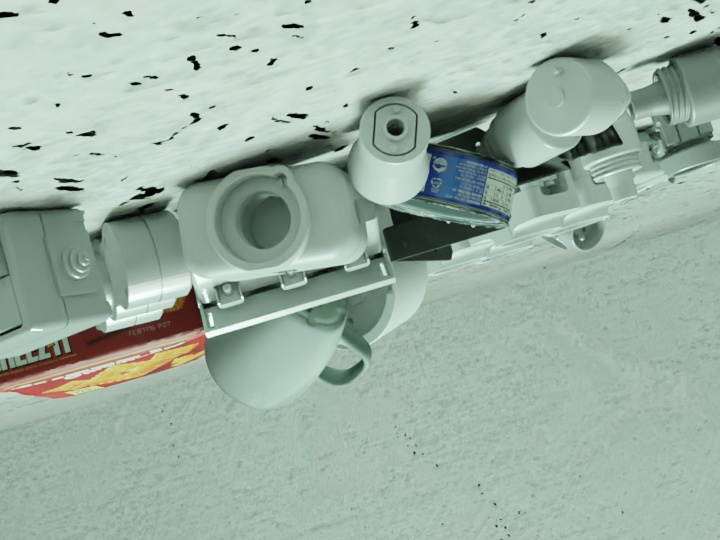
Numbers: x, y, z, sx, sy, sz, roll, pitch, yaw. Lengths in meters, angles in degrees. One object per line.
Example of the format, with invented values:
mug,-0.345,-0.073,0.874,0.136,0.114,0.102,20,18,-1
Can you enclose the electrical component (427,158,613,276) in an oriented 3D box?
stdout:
electrical component,0.123,-0.048,0.909,0.105,0.060,0.186,-13,174,-33

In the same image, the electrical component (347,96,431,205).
electrical component,0.016,-0.062,0.549,0.044,0.044,0.065,-16,170,-5

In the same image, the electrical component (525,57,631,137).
electrical component,0.120,-0.091,0.568,0.040,0.040,0.078,-21,173,40

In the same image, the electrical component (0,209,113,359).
electrical component,-0.178,0.008,0.552,0.096,0.061,0.061,-20,174,33

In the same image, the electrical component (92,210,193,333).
electrical component,-0.155,0.006,0.657,0.074,0.052,0.138,-14,174,-24

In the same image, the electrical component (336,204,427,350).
electrical component,0.000,0.000,0.804,0.108,0.108,0.060,-21,179,39

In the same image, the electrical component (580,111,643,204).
electrical component,0.177,-0.078,0.755,0.043,0.062,0.043,-17,175,-2

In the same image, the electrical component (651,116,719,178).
electrical component,0.228,-0.097,0.751,0.048,0.055,0.066,-18,174,14

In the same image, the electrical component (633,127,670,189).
electrical component,0.232,-0.092,0.891,0.064,0.042,0.081,-13,173,-28

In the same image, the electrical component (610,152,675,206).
electrical component,0.250,-0.087,0.989,0.077,0.043,0.079,-20,174,31

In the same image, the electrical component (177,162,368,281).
electrical component,-0.049,-0.026,0.593,0.095,0.053,0.059,-9,176,10

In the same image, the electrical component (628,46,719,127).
electrical component,0.189,-0.104,0.630,0.062,0.043,0.043,-16,175,4

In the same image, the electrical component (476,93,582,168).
electrical component,0.094,-0.078,0.619,0.040,0.040,0.078,-13,174,-31

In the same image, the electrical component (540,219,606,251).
electrical component,0.182,-0.056,1.026,0.079,0.044,0.077,33,178,-37

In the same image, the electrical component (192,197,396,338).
electrical component,-0.048,-0.015,0.674,0.121,0.078,0.063,-16,145,-4
